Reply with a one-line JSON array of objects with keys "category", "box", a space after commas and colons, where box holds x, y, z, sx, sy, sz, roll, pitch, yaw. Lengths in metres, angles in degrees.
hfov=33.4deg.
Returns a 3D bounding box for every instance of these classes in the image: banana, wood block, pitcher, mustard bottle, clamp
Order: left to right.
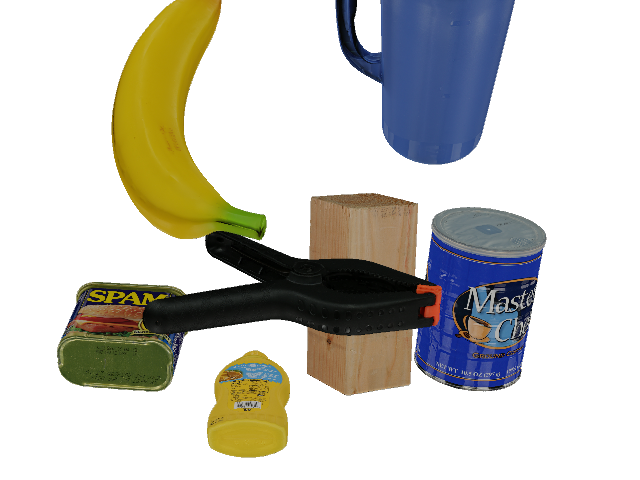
[{"category": "banana", "box": [-0.076, -0.067, 0.566, 0.069, 0.198, 0.037, -4, -40, -11]}, {"category": "mustard bottle", "box": [-0.087, 0.195, 1.347, 0.096, 0.058, 0.191, -2, 26, 1]}, {"category": "clamp", "box": [-0.015, 0.033, 0.808, 0.210, 0.036, 0.164, 3, 23, 3]}, {"category": "wood block", "box": [0.045, 0.056, 1.192, 0.090, 0.206, 0.091, -5, 13, -31]}, {"category": "pitcher", "box": [0.108, -0.192, 1.056, 0.144, 0.243, 0.149, -34, 59, -24]}]

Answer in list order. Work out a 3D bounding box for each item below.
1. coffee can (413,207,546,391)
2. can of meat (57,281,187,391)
[{"category": "coffee can", "box": [0.145, 0.052, 0.984, 0.103, 0.140, 0.103, 5, 23, -2]}, {"category": "can of meat", "box": [-0.168, 0.082, 0.914, 0.102, 0.057, 0.084, 3, 29, 1]}]
